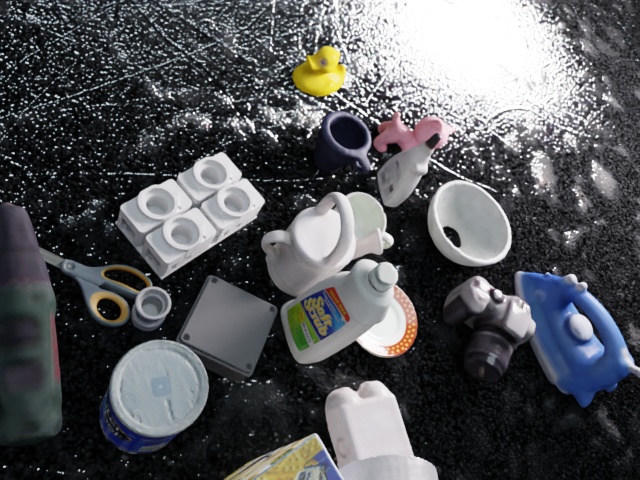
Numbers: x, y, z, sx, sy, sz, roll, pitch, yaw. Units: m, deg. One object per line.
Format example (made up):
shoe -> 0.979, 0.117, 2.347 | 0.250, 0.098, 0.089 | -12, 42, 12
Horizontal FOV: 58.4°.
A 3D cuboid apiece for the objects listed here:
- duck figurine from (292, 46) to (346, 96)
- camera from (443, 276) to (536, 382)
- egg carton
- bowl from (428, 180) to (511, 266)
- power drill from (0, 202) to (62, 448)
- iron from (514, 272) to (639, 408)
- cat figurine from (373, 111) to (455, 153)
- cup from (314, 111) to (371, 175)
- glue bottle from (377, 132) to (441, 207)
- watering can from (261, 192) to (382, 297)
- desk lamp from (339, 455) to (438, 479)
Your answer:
duck figurine -> 0.009, -0.322, 1.066 | 0.105, 0.086, 0.077 | -10, 69, -30
camera -> 0.277, 0.149, 0.937 | 0.143, 0.100, 0.137 | 36, 54, -4
egg carton -> 0.065, 0.274, 0.787 | 0.107, 0.069, 0.150 | -6, 67, -28
bowl -> 0.255, -0.018, 1.032 | 0.168, 0.074, 0.167 | 12, 60, -20
power drill -> -0.317, 0.105, 0.604 | 0.076, 0.208, 0.229 | -7, 68, -29
iron -> 0.447, 0.147, 0.997 | 0.119, 0.141, 0.258 | -15, 72, -31
cat figurine -> 0.181, -0.200, 1.066 | 0.128, 0.117, 0.067 | 22, 57, -14
cup -> 0.036, -0.148, 0.981 | 0.092, 0.094, 0.117 | -26, 78, -34
glue bottle -> 0.156, -0.128, 0.982 | 0.037, 0.173, 0.078 | 4, 63, -24
watering can -> 0.007, 0.001, 0.827 | 0.173, 0.193, 0.101 | -19, 73, -32
desk lamp -> 0.053, 0.361, 0.646 | 0.118, 0.213, 0.203 | 17, 58, -17
